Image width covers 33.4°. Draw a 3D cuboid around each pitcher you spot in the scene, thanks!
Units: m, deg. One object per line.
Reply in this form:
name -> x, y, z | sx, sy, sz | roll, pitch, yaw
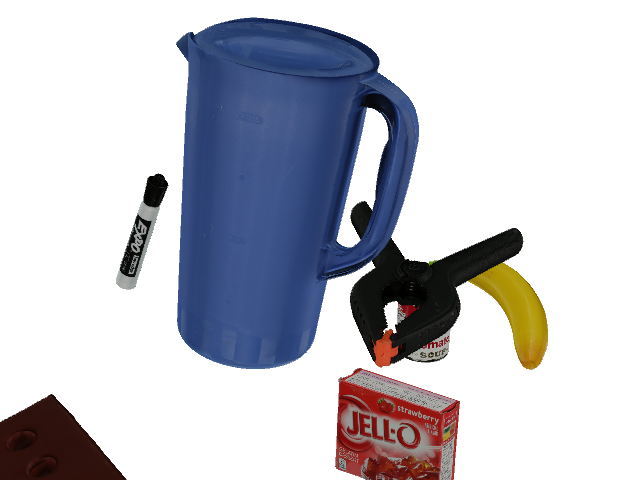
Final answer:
pitcher -> -0.032, -0.029, 0.775 | 0.144, 0.243, 0.149 | -2, 28, -21

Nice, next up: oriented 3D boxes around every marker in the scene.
marker -> -0.160, -0.008, 0.958 | 0.020, 0.121, 0.020 | 17, 31, -11

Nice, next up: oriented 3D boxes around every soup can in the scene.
soup can -> 0.128, 0.090, 1.314 | 0.068, 0.102, 0.068 | 2, 24, -1

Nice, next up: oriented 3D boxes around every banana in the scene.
banana -> 0.190, 0.064, 1.110 | 0.069, 0.037, 0.198 | -33, 38, -6

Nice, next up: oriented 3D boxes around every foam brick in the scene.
foam brick -> -0.126, 0.123, 0.504 | 0.052, 0.051, 0.078 | -29, 42, -27

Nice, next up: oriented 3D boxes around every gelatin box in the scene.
gelatin box -> 0.053, 0.140, 0.767 | 0.089, 0.073, 0.030 | 14, 21, 33

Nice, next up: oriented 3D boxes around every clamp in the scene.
clamp -> 0.074, 0.033, 0.947 | 0.165, 0.036, 0.209 | 14, 38, 21
